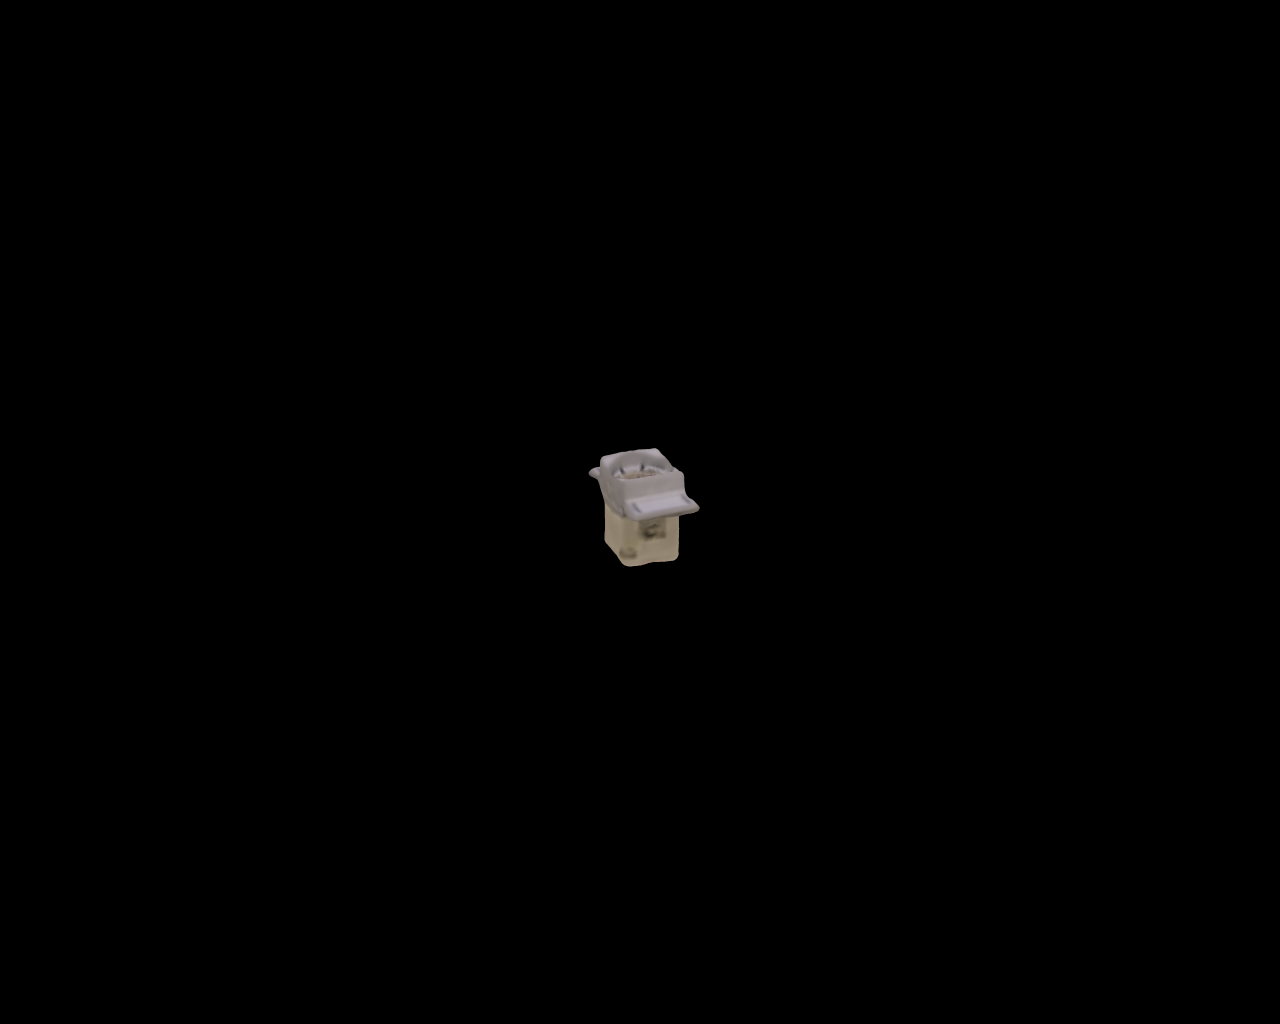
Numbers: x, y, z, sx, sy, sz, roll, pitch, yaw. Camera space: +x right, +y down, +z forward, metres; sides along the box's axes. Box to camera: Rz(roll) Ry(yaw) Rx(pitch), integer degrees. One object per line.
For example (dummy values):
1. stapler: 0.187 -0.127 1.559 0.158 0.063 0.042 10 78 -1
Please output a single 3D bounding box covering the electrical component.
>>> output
1. electrical component: 0.001 -0.003 0.650 0.042 0.063 0.081 -8 26 -18
